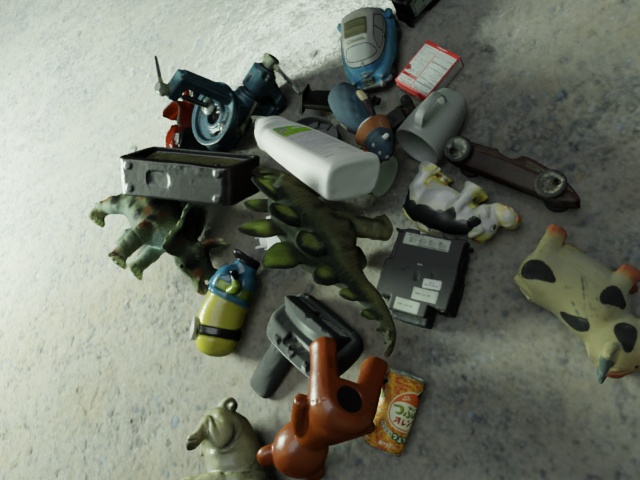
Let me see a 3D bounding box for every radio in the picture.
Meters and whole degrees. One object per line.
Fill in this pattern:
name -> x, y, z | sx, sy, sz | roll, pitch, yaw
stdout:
radio -> -0.235, -0.118, 0.968 | 0.230, 0.131, 0.073 | 6, 109, 14

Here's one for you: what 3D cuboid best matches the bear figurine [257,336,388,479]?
bear figurine -> 0.000, 0.246, 0.746 | 0.132, 0.120, 0.195 | -79, 17, -46

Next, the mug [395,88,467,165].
mug -> 0.176, -0.187, 0.827 | 0.081, 0.109, 0.107 | 31, 76, 32

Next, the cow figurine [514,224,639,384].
cow figurine -> 0.330, 0.084, 0.655 | 0.195, 0.085, 0.127 | 39, 87, 30

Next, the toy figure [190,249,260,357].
toy figure -> -0.156, 0.109, 0.911 | 0.089, 0.082, 0.180 | 23, 82, 35

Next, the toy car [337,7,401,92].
toy car -> 0.077, -0.343, 0.934 | 0.109, 0.102, 0.161 | -7, 67, 27

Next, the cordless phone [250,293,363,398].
cordless phone -> -0.034, 0.188, 0.830 | 0.147, 0.088, 0.184 | 37, 103, 32

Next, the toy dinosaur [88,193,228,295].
toy dinosaur -> -0.328, -0.044, 1.043 | 0.192, 0.131, 0.405 | -39, 49, -9

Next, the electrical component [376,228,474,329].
electrical component -> 0.148, 0.057, 0.778 | 0.115, 0.058, 0.134 | 14, 80, 34

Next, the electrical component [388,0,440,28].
electrical component -> 0.177, -0.439, 0.930 | 0.119, 0.074, 0.048 | -48, 59, 11

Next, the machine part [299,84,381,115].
machine part -> 0.028, -0.233, 0.922 | 0.139, 0.039, 0.084 | 15, 53, 22

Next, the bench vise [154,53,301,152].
bench vise -> -0.179, -0.256, 0.971 | 0.223, 0.240, 0.129 | -39, 61, 29

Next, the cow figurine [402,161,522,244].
cow figurine -> 0.199, -0.039, 0.778 | 0.168, 0.068, 0.098 | 35, 96, 36

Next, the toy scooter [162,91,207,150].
toy scooter -> -0.283, -0.234, 1.103 | 0.135, 0.075, 0.183 | -1, 80, 47

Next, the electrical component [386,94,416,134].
electrical component -> 0.112, -0.195, 0.885 | 0.102, 0.078, 0.045 | -34, 84, 21

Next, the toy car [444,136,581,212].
toy car -> 0.266, -0.096, 0.749 | 0.202, 0.089, 0.053 | 29, 91, 34

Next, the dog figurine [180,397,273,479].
dog figurine -> -0.097, 0.339, 0.798 | 0.191, 0.121, 0.172 | 10, 80, 16

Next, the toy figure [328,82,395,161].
toy figure -> 0.071, -0.181, 0.829 | 0.058, 0.064, 0.154 | -29, 66, -14

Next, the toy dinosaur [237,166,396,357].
toy dinosaur -> -0.002, -0.002, 0.779 | 0.472, 0.198, 0.105 | 44, 123, 42
